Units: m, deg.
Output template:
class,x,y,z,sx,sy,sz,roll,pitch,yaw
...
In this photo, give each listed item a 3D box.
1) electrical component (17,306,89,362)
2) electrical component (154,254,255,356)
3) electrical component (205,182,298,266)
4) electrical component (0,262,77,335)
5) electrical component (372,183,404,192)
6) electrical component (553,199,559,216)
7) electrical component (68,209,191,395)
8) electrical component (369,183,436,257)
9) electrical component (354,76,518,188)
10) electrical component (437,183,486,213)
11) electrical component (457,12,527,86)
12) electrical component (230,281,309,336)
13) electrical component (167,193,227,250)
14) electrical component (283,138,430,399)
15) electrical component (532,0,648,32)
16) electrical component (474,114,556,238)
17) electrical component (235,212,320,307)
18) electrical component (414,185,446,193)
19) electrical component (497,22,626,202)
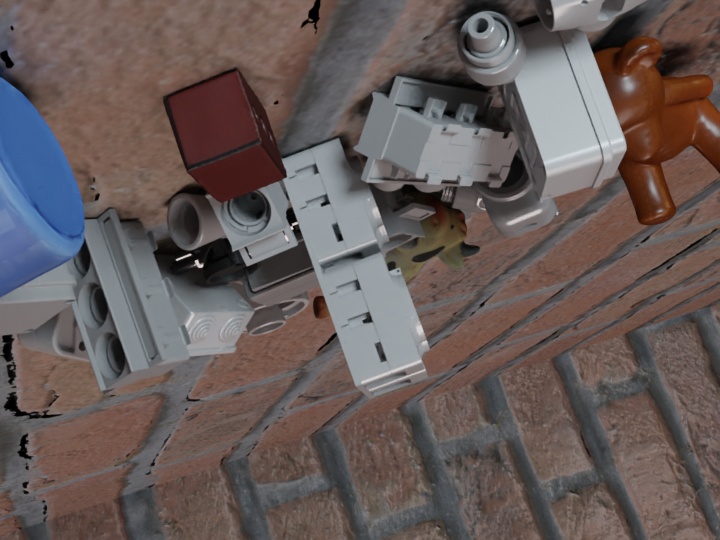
class,x,y,z,sx,sy,sz,roll,pitch,yaw
electrical component,-0.245,0.050,0.935,0.059,0.053,0.095,6,170,35
electrical component,-0.153,0.029,0.944,0.100,0.100,0.048,1,127,-56
electrical component,-0.080,-0.050,0.788,0.042,0.081,0.063,-22,-165,10
electrical component,-0.274,0.011,0.781,0.078,0.057,0.113,-30,163,36
electrical component,0.023,-0.081,0.895,0.035,0.035,0.061,-18,169,-9
electrical component,0.168,-0.085,1.002,0.052,0.073,0.138,-25,166,22
electrical component,-0.182,0.024,0.827,0.079,0.121,0.063,-30,166,37
electrical component,0.020,-0.049,0.951,0.081,0.063,0.042,-26,166,25
electrical component,0.063,-0.096,0.803,0.121,0.063,0.078,-3,118,-51
electrical component,0.089,-0.077,0.979,0.062,0.043,0.043,11,166,2
electrical component,0.084,-0.147,0.700,0.043,0.043,0.062,-23,165,12
electrical component,-0.104,0.032,1.104,0.108,0.060,0.108,-19,167,-5
electrical component,-0.113,-0.041,0.844,0.065,0.044,0.044,-13,166,-47
electrical component,0.000,0.000,0.853,0.060,0.186,0.105,-20,167,2
electrical component,0.148,-0.176,0.677,0.077,0.043,0.079,-20,167,-1
electrical component,0.125,-0.081,0.908,0.054,0.095,0.059,-23,166,11
electrical component,-0.074,-0.009,0.980,0.096,0.061,0.061,-23,166,11
electrical component,0.060,-0.085,0.917,0.040,0.040,0.078,-18,167,-10
electrical component,0.139,-0.114,0.760,0.057,0.113,0.078,-17,167,1
